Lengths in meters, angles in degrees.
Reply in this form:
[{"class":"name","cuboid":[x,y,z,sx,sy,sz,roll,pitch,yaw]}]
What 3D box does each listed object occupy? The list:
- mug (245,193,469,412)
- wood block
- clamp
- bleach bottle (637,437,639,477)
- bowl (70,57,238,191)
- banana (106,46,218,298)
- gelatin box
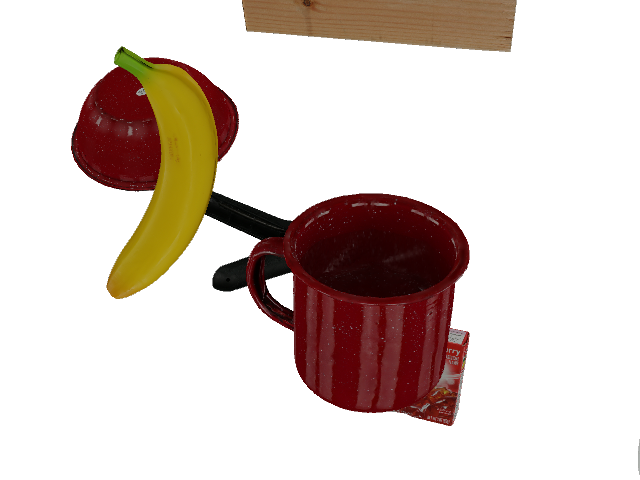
[{"class":"mug","cuboid":[0.015,0.032,0.556,0.117,0.081,0.093,12,38,15]},{"class":"wood block","cuboid":[0.048,-0.212,0.812,0.206,0.090,0.091,6,-33,8]},{"class":"clamp","cuboid":[-0.022,0.011,1.059,0.209,0.036,0.164,9,30,-11]},{"class":"bleach bottle","cuboid":[0.283,0.090,0.704,0.103,0.068,0.250,12,24,25]},{"class":"bowl","cuboid":[-0.160,-0.121,0.995,0.162,0.162,0.055,0,-41,7]},{"class":"banana","cuboid":[-0.106,-0.040,0.717,0.069,0.198,0.037,7,34,-4]},{"class":"gelatin box","cuboid":[0.068,0.101,0.845,0.089,0.073,0.030,11,23,14]}]
